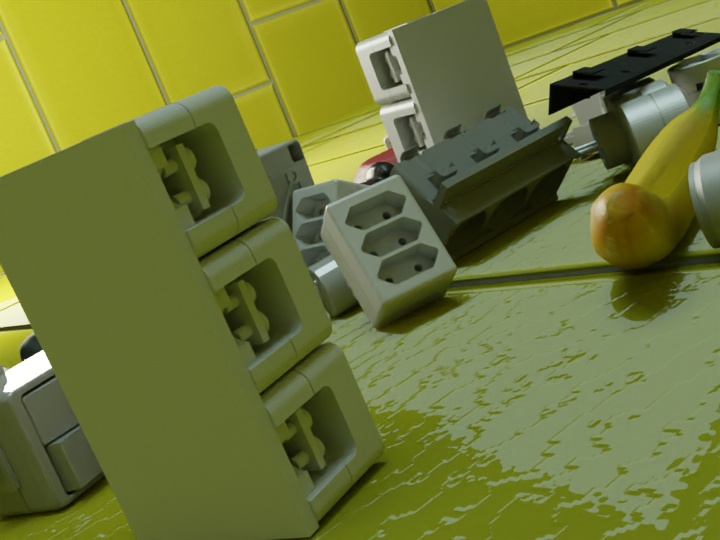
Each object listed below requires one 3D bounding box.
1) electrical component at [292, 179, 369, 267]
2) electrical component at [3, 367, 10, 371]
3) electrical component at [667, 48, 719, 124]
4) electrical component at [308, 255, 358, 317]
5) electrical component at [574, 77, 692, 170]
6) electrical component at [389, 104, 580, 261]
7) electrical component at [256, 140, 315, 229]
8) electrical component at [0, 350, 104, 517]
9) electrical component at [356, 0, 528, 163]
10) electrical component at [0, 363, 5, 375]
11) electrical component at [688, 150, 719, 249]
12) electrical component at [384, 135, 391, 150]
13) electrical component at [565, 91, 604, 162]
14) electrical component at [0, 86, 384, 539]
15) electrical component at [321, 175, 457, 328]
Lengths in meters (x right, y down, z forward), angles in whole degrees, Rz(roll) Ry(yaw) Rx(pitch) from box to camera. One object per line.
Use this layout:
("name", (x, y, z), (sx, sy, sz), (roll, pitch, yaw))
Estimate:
("electrical component", (-0.002, -0.021, 0.730), (0.077, 0.065, 0.047), (7, -12, -41))
("electrical component", (-0.239, 0.087, 0.711), (0.043, 0.043, 0.081), (-26, 11, -20))
("electrical component", (0.260, -0.134, 0.789), (0.055, 0.047, 0.055), (-21, 10, 4))
("electrical component", (0.000, 0.000, 0.668), (0.065, 0.044, 0.044), (-30, 12, -15))
("electrical component", (0.178, -0.091, 0.727), (0.074, 0.052, 0.138), (-20, 11, 9))
("electrical component", (0.077, -0.058, 0.704), (0.121, 0.063, 0.078), (-29, -27, -34))
("electrical component", (-0.073, -0.022, 0.739), (0.056, 0.108, 0.109), (-10, 15, 38))
("electrical component", (-0.151, 0.077, 0.529), (0.061, 0.061, 0.096), (-15, 13, 35))
("electrical component", (0.068, -0.117, 0.809), (0.089, 0.150, 0.062), (-27, 13, -27))
("electrical component", (-0.214, 0.078, 0.560), (0.059, 0.095, 0.054), (-29, 13, -35))
("electrical component", (0.177, -0.035, 0.469), (0.055, 0.045, 0.045), (-16, 12, 31))
("electrical component", (0.068, -0.114, 1.040), (0.096, 0.061, 0.061), (-17, 12, 26))
("electrical component", (0.190, -0.124, 0.838), (0.042, 0.063, 0.081), (-29, 12, -38))
("electrical component", (-0.063, 0.019, 0.396), (0.089, 0.150, 0.062), (-14, 14, 37))
("electrical component", (0.013, -0.003, 0.609), (0.047, 0.065, 0.076), (-25, -18, -17))
